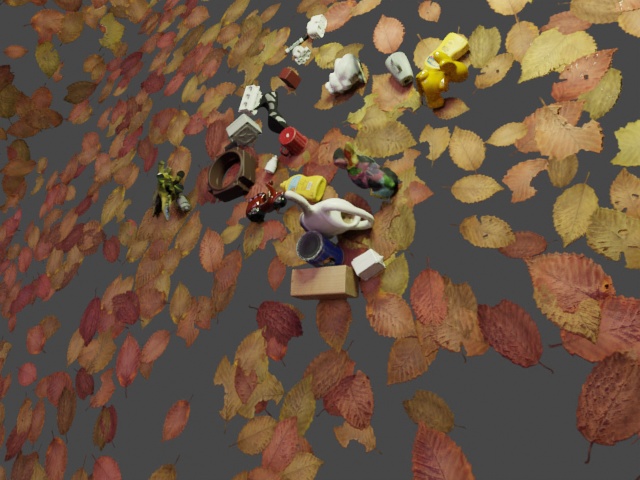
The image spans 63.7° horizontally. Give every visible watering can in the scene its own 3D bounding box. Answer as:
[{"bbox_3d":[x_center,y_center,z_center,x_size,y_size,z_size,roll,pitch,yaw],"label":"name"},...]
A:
[{"bbox_3d":[0.005,-0.083,1.659,0.222,0.346,0.106,-25,55,57],"label":"watering can"}]

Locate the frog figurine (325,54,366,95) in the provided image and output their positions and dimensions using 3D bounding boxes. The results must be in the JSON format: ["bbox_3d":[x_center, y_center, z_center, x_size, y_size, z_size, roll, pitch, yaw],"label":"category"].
[{"bbox_3d":[0.087,-0.641,1.998,0.159,0.122,0.139,-19,78,13],"label":"frog figurine"}]

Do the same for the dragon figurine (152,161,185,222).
[{"bbox_3d":[-0.702,-0.193,2.310,0.238,0.122,0.420,-50,34,44],"label":"dragon figurine"}]
